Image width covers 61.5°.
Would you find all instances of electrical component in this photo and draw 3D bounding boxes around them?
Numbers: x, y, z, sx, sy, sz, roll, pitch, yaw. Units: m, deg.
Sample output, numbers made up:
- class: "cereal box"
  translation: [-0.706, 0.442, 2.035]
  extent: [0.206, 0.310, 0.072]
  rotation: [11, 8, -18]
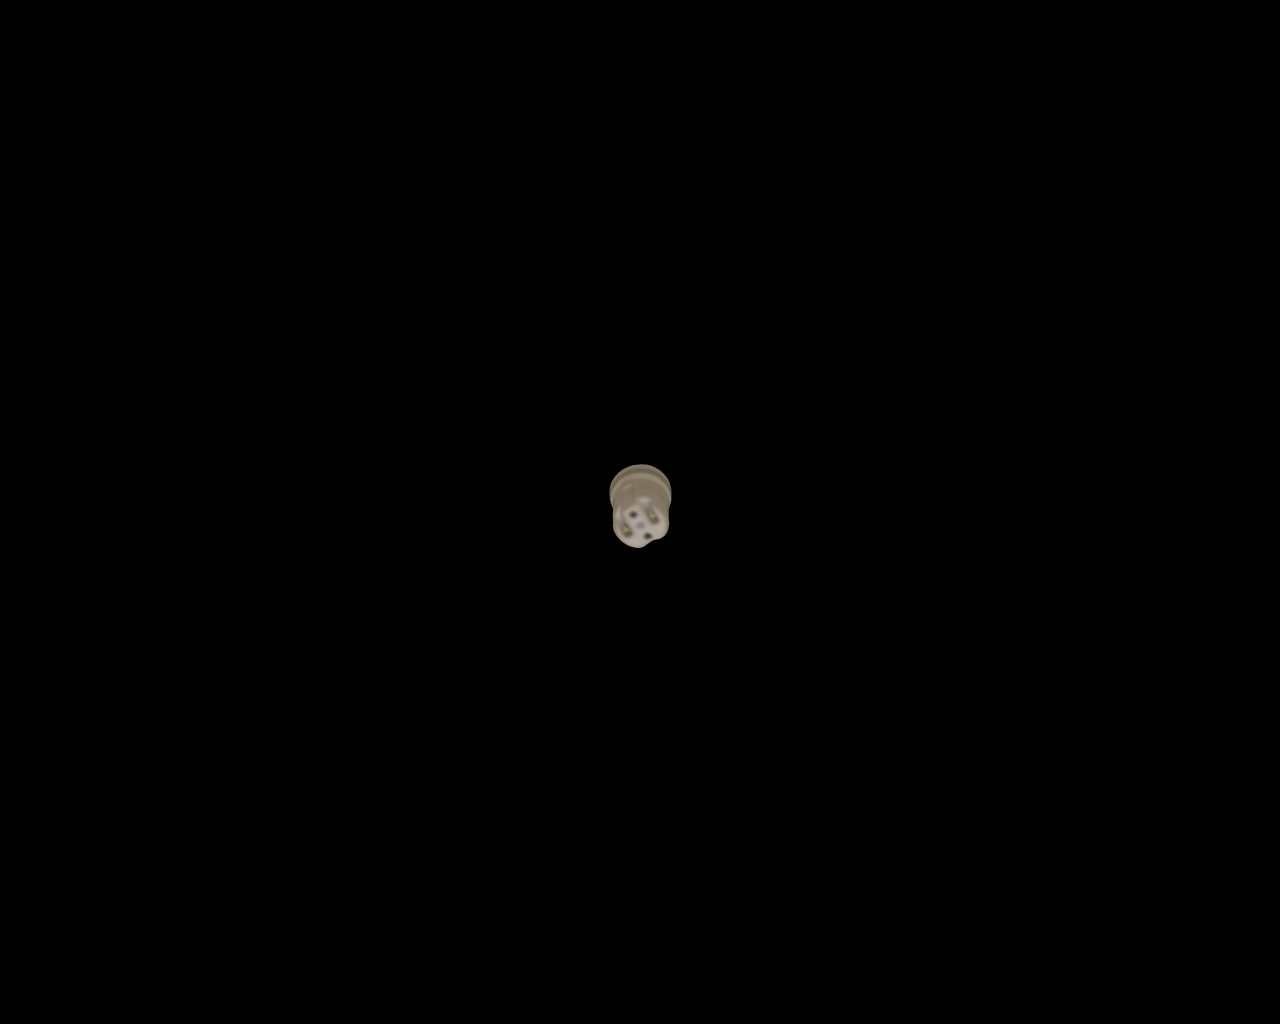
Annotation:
- class: "electrical component"
  translation: [0.001, -0.003, 0.650]
  extent: [0.040, 0.040, 0.046]
  rotation: [0, 30, 0]
